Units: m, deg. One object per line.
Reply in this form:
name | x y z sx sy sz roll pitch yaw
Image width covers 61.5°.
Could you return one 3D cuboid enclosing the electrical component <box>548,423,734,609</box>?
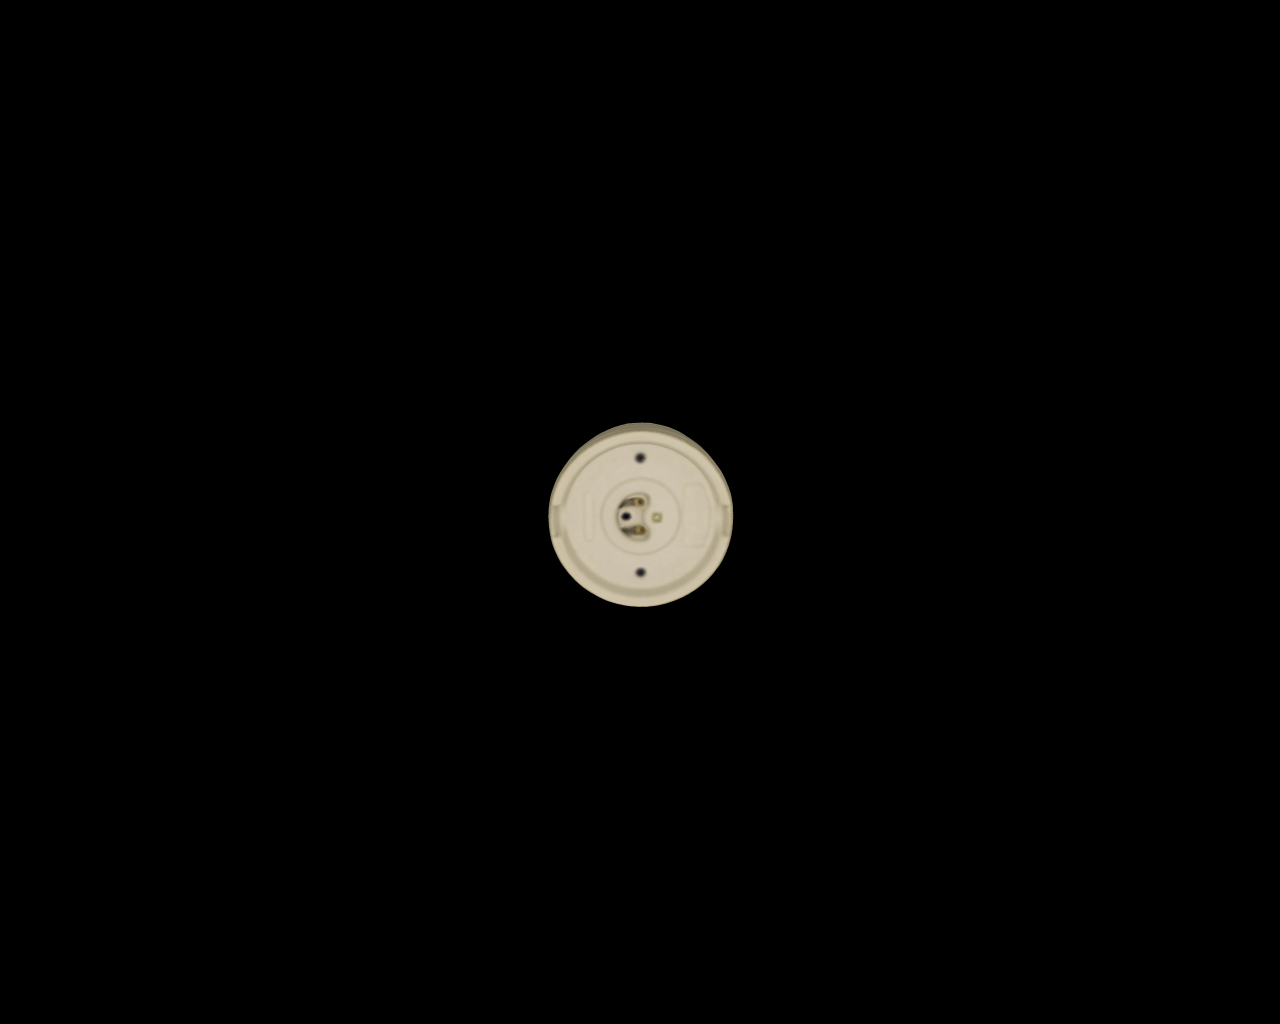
electrical component | 0.001 -0.003 0.650 0.108 0.108 0.060 0 16 0
